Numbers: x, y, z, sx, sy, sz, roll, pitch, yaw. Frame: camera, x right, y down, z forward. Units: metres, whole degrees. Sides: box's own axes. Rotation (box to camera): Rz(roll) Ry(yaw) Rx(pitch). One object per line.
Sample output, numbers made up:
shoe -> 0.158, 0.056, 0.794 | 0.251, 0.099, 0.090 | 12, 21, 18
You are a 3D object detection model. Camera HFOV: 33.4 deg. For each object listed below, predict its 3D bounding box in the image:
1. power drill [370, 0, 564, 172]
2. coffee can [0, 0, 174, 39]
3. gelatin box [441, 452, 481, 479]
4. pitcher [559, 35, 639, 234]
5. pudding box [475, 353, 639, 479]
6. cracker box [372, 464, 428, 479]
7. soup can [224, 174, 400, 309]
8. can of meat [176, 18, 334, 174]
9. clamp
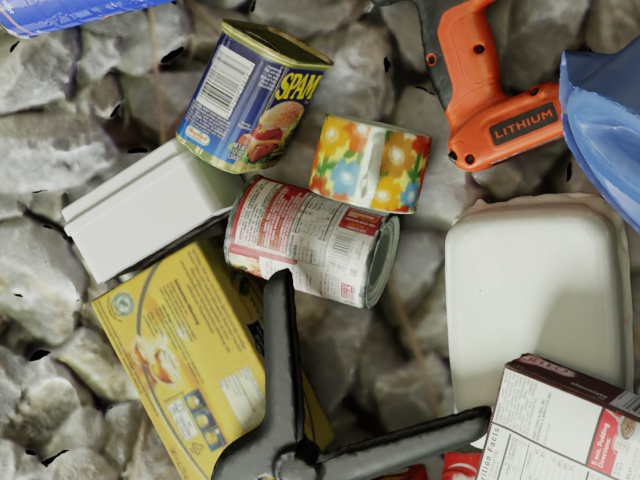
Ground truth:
power drill -> 0.117, -0.150, 0.672 | 0.185, 0.057, 0.187 | -24, 85, 22
coffee can -> -0.156, -0.203, 0.733 | 0.140, 0.102, 0.103 | -9, 92, 19
gelatin box -> 0.117, 0.175, 0.685 | 0.089, 0.030, 0.073 | -7, 61, 38
pitcher -> 0.263, -0.093, 0.560 | 0.243, 0.145, 0.149 | -41, 121, -4
pudding box -> 0.151, 0.128, 0.619 | 0.114, 0.039, 0.090 | 21, 109, 32
cracker box -> 0.016, 0.279, 0.738 | 0.164, 0.072, 0.214 | -15, 90, 19
soup can -> -0.005, 0.001, 0.720 | 0.102, 0.068, 0.068 | 16, 100, 16
can of meat -> -0.044, -0.094, 0.707 | 0.057, 0.102, 0.084 | 32, 106, 13
clamp -> -0.016, 0.133, 0.683 | 0.164, 0.036, 0.210 | 41, 103, 8
